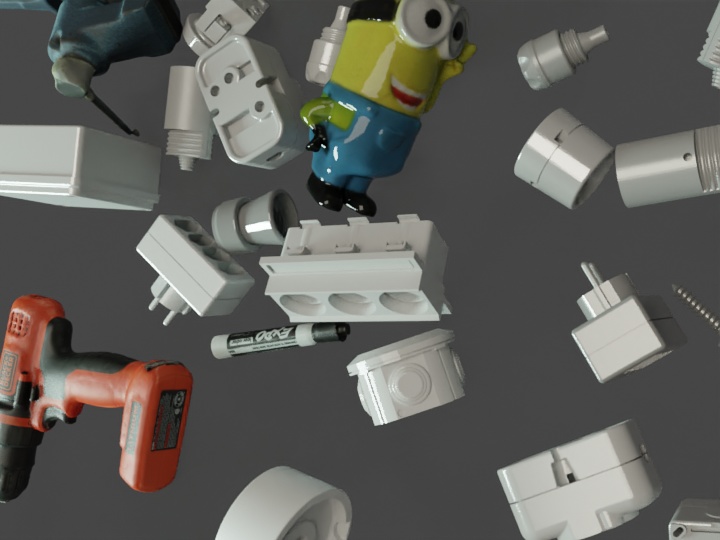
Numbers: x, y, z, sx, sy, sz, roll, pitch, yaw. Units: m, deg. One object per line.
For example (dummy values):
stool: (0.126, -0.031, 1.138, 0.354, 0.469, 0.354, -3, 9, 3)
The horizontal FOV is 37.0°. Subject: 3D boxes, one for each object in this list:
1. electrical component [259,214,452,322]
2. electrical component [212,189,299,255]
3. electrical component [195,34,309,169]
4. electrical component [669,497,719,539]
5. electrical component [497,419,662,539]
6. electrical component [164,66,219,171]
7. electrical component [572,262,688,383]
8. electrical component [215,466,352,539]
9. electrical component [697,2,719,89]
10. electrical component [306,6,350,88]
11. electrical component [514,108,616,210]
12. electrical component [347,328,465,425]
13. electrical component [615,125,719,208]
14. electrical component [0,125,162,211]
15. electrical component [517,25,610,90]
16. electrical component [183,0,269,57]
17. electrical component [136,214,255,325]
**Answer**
electrical component: (0.000, 0.000, 0.788, 0.121, 0.078, 0.063, -2, 58, 26)
electrical component: (-0.082, -0.037, 0.844, 0.055, 0.045, 0.045, -11, 84, 26)
electrical component: (-0.079, -0.129, 0.837, 0.054, 0.059, 0.095, -28, 77, 23)
electrical component: (0.234, 0.196, 0.679, 0.062, 0.061, 0.096, -3, 95, 26)
electrical component: (0.149, 0.145, 0.721, 0.095, 0.054, 0.059, -26, 78, 23)
electrical component: (-0.136, -0.121, 0.873, 0.043, 0.043, 0.081, 8, 92, 26)
electrical component: (0.167, 0.027, 0.699, 0.047, 0.083, 0.075, -34, 75, 22)
electrical component: (-0.063, 0.198, 0.798, 0.060, 0.108, 0.108, 24, 100, 31)
electrical component: (0.246, -0.154, 0.686, 0.043, 0.043, 0.081, 26, 101, 24)
electrical component: (-0.019, -0.170, 0.822, 0.035, 0.035, 0.061, 17, 94, 25)
electrical component: (0.141, -0.074, 0.731, 0.047, 0.055, 0.055, 39, 105, 18)
electrical component: (0.035, 0.075, 0.766, 0.080, 0.080, 0.051, -21, 85, 24)
electrical component: (0.212, -0.068, 0.701, 0.081, 0.043, 0.043, -9, 85, 25)
electrical component: (-0.238, -0.084, 0.887, 0.109, 0.109, 0.056, 4, 88, 26)
electrical component: (0.142, -0.150, 0.742, 0.061, 0.035, 0.035, -23, 79, 22)
electrical component: (-0.108, -0.197, 0.856, 0.048, 0.066, 0.055, 41, 119, -14)
electrical component: (-0.144, 0.010, 0.873, 0.083, 0.047, 0.075, 44, 106, 18)
